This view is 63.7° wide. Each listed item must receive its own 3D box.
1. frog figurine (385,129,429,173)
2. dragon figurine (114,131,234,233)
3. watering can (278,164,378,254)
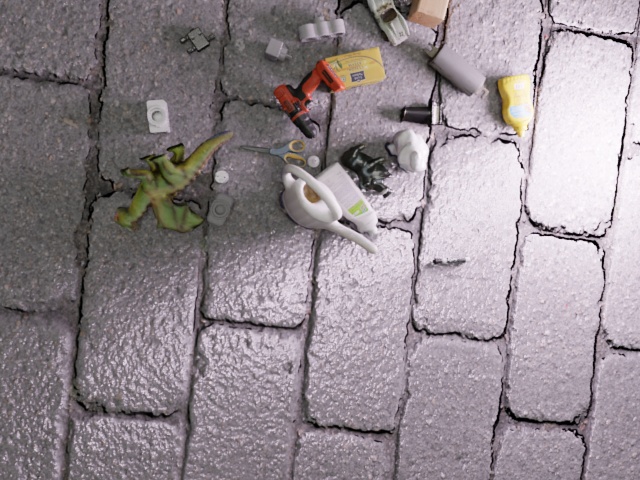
[{"bbox_3d":[0.275,-0.265,1.531,0.123,0.160,0.137,-21,97,-7],"label":"frog figurine"},{"bbox_3d":[-0.407,-0.141,1.471,0.410,0.123,0.240,-18,106,-1],"label":"dragon figurine"},{"bbox_3d":[0.004,-0.074,1.472,0.346,0.222,0.105,47,69,-8],"label":"watering can"}]
